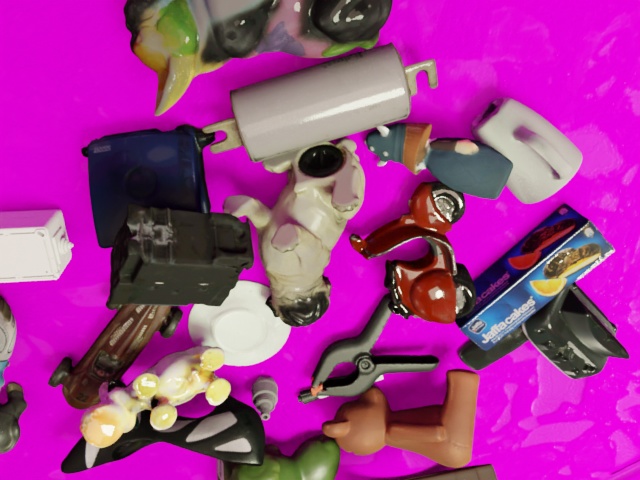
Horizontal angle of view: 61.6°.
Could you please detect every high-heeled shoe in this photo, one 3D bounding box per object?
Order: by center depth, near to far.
[{"bbox_3d":[-0.191,0.268,0.668,0.249,0.145,0.086,-31,151,-5],"label":"high-heeled shoe"}]

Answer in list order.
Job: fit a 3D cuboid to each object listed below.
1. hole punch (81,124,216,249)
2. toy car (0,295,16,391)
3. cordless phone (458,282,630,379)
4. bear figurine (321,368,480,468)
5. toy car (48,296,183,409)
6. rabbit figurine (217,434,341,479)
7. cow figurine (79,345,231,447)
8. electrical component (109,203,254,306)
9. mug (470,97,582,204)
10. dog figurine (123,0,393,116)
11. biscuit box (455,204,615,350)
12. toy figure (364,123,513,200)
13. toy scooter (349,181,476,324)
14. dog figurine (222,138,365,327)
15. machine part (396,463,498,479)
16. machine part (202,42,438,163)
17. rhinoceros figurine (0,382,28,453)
[{"bbox_3d":[-0.176,-0.054,0.555,0.142,0.092,0.115,-6,113,-1],"label":"hole punch"},{"bbox_3d":[-0.397,0.100,0.593,0.103,0.109,0.161,-41,124,-7],"label":"toy car"},{"bbox_3d":[0.295,0.145,0.727,0.184,0.089,0.146,-39,115,24],"label":"cordless phone"},{"bbox_3d":[0.110,0.234,0.729,0.196,0.132,0.120,6,156,21],"label":"bear figurine"},{"bbox_3d":[-0.248,0.133,0.654,0.089,0.053,0.202,36,107,-18],"label":"toy car"},{"bbox_3d":[-0.045,0.332,0.735,0.170,0.121,0.159,-5,99,-26],"label":"rabbit figurine"},{"bbox_3d":[-0.195,0.175,0.626,0.167,0.098,0.068,-18,98,-29],"label":"cow figurine"},{"bbox_3d":[-0.138,0.024,0.516,0.115,0.058,0.134,6,150,-26],"label":"electrical component"},{"bbox_3d":[0.217,-0.099,0.577,0.107,0.109,0.081,41,105,-10],"label":"mug"},{"bbox_3d":[-0.065,-0.192,0.494,0.191,0.109,0.219,36,111,-24],"label":"dog figurine"},{"bbox_3d":[0.256,0.049,0.672,0.059,0.063,0.202,40,104,-21],"label":"biscuit box"},{"bbox_3d":[0.123,-0.089,0.574,0.155,0.058,0.064,25,122,19],"label":"toy figure"},{"bbox_3d":[0.107,0.025,0.634,0.135,0.075,0.183,-13,111,-3],"label":"toy scooter"},{"bbox_3d":[-0.005,-0.003,0.611,0.172,0.121,0.190,-36,145,-13],"label":"dog figurine"},{"bbox_3d":[0.142,0.372,0.743,0.201,0.087,0.201,-9,154,-3],"label":"machine part"},{"bbox_3d":[0.000,-0.137,0.541,0.243,0.079,0.079,-16,116,2],"label":"machine part"},{"bbox_3d":[-0.448,0.198,0.626,0.190,0.112,0.073,34,109,-29],"label":"rhinoceros figurine"}]
